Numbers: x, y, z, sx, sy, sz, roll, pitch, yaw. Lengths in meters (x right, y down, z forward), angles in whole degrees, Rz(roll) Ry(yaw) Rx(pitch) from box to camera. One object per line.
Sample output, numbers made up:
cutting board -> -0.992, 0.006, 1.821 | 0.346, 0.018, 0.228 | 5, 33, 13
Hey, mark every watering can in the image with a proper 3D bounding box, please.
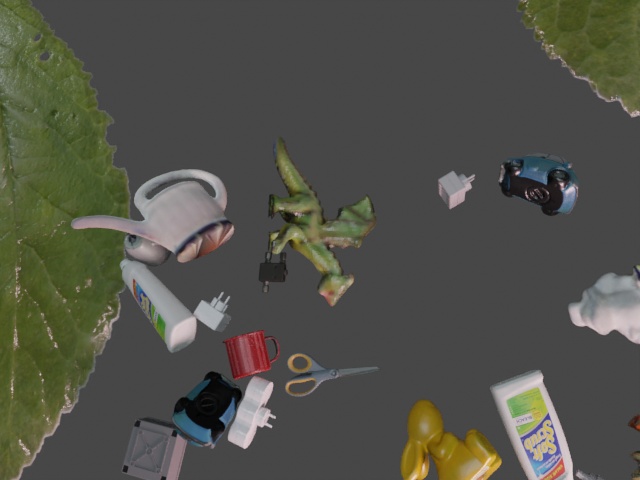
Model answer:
watering can -> -0.342, -0.041, 1.153 | 0.352, 0.102, 0.226 | -32, 73, -36

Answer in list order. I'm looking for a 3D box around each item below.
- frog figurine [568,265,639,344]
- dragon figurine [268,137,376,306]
frog figurine -> 0.560, 0.131, 0.963 | 0.157, 0.123, 0.139 | -38, 74, 38
dragon figurine -> 0.004, -0.058, 1.153 | 0.243, 0.120, 0.418 | 3, 66, -5
